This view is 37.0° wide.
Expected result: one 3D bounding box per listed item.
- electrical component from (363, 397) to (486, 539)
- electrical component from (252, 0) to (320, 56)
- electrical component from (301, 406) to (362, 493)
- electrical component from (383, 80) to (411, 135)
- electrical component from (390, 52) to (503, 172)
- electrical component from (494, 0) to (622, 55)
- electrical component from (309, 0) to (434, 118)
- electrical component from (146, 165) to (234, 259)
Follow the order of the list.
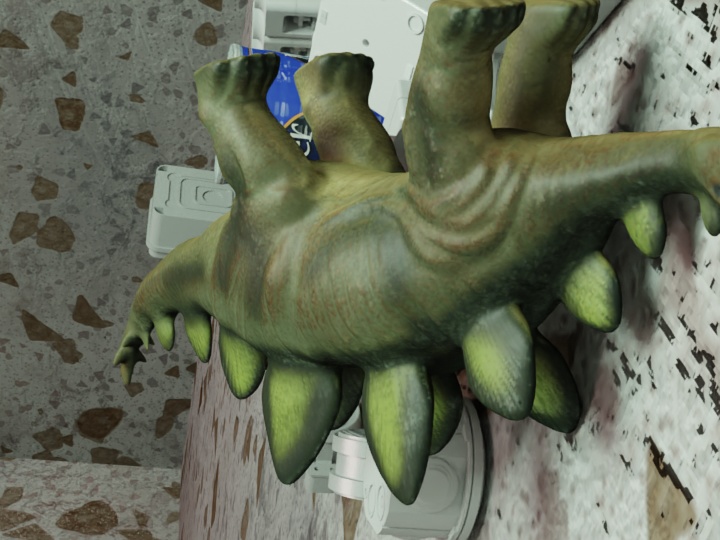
[{"bbox_3d":[0.034,0.107,0.582,0.080,0.051,0.080,-174,90,-79],"label":"electrical component"},{"bbox_3d":[-0.061,-0.224,0.923,0.150,0.062,0.089,112,159,-71],"label":"electrical component"},{"bbox_3d":[-0.030,0.132,0.873,0.078,0.058,0.057,-98,16,-54],"label":"electrical component"},{"bbox_3d":[0.040,-0.065,0.656,0.065,0.047,0.076,108,164,-45],"label":"electrical component"},{"bbox_3d":[0.039,-0.055,0.547,0.052,0.074,0.138,-2,-80,-60],"label":"electrical component"},{"bbox_3d":[0.083,-0.147,0.462,0.113,0.057,0.078,128,147,-69],"label":"electrical component"},{"bbox_3d":[0.018,-0.152,0.691,0.048,0.100,0.099,-34,-29,-41],"label":"electrical component"},{"bbox_3d":[-0.146,-0.050,1.036,0.078,0.113,0.057,-96,18,-46],"label":"electrical component"}]
